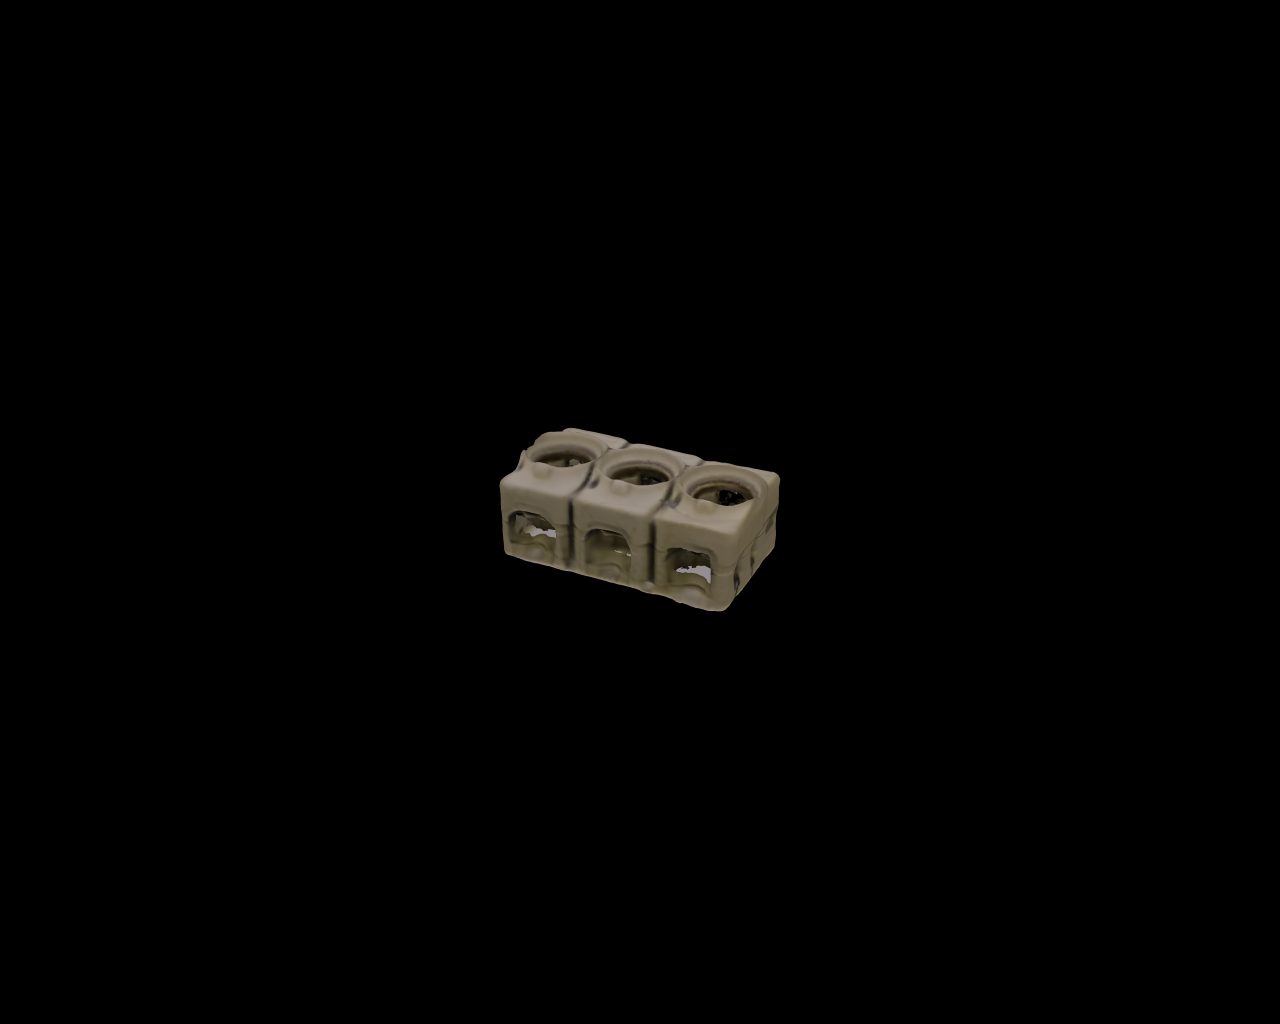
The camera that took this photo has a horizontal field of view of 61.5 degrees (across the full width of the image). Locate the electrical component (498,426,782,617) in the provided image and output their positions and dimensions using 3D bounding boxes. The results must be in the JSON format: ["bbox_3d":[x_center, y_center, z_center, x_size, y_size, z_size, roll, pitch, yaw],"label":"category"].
[{"bbox_3d":[0.001,-0.003,0.650,0.150,0.061,0.090,13,32,22],"label":"electrical component"}]
